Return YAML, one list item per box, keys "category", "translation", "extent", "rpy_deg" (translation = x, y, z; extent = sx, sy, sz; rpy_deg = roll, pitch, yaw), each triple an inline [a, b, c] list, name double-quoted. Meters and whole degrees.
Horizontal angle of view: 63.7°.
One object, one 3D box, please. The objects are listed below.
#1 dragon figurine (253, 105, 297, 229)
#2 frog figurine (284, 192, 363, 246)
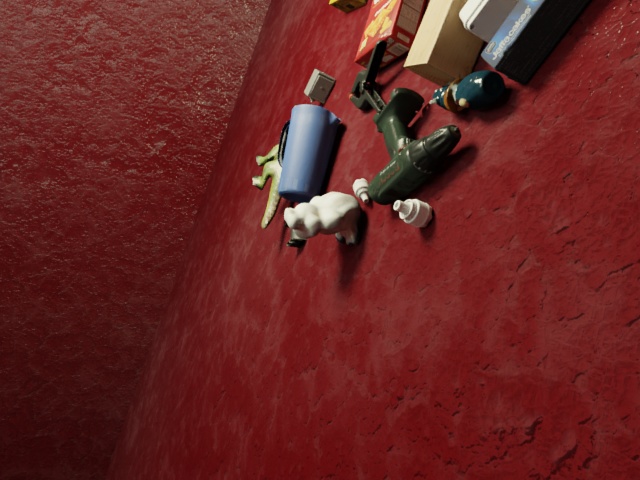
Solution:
- category: "dragon figurine"
  translation: [-0.080, -0.239, 1.513]
  extent: [0.239, 0.121, 0.420]
  rpy_deg: [-38, 38, 38]
- category: "frog figurine"
  translation: [0.003, -0.054, 1.078]
  extent: [0.121, 0.158, 0.140]
  rpy_deg: [-63, 24, 16]
